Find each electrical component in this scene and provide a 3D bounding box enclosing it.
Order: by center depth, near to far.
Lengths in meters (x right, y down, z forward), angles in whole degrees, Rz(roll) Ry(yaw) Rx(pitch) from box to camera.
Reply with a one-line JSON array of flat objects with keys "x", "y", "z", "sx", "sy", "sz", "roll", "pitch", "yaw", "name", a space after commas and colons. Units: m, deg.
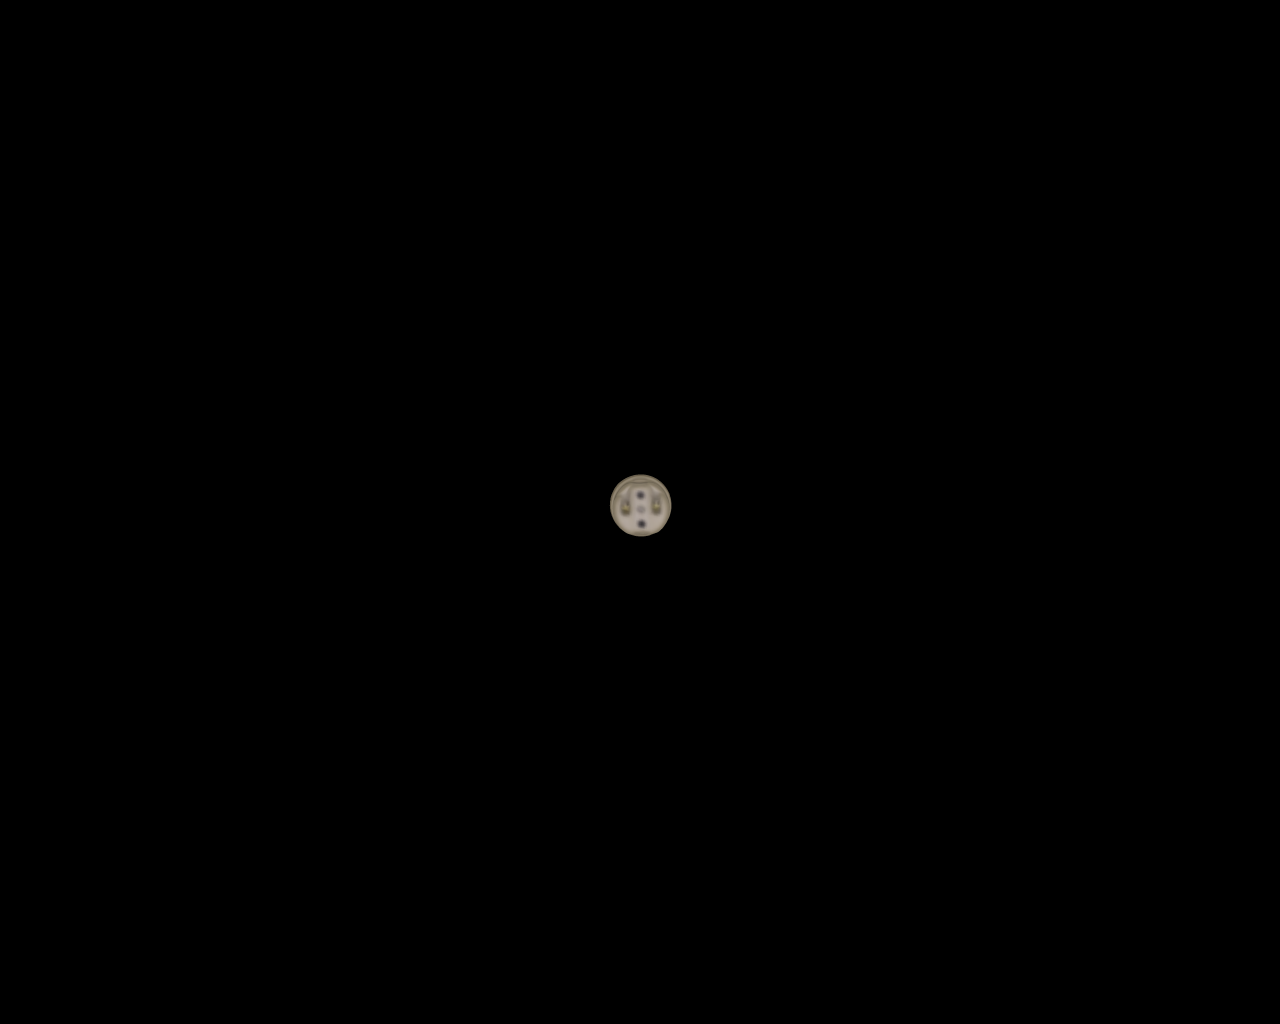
[{"x": 0.001, "y": -0.003, "z": 0.650, "sx": 0.040, "sy": 0.040, "sz": 0.046, "roll": 0, "pitch": 5, "yaw": 0, "name": "electrical component"}]
